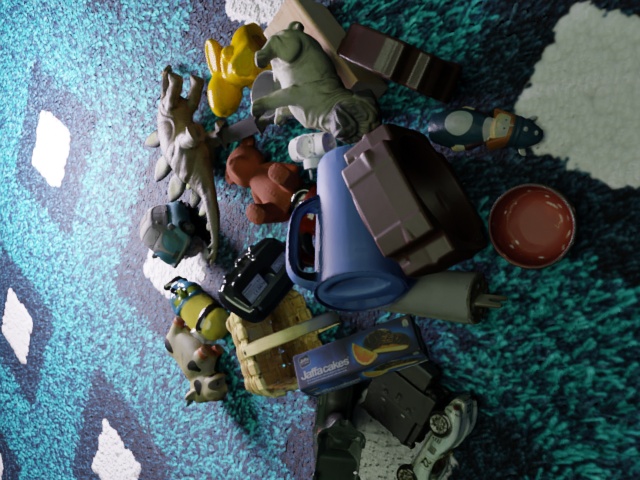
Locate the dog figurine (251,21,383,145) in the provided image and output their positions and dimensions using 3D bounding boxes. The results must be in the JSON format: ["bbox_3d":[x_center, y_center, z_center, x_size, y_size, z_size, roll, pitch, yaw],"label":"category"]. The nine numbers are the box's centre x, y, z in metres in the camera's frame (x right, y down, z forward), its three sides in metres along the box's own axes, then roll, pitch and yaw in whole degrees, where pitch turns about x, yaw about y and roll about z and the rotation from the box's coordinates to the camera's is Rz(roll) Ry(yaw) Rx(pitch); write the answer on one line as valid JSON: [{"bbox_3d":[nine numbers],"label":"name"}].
[{"bbox_3d":[0.012,-0.232,0.791,0.191,0.121,0.172,12,106,23],"label":"dog figurine"}]

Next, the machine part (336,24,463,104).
[{"bbox_3d":[0.114,-0.254,0.770,0.180,0.179,0.056,35,112,31],"label":"machine part"}]

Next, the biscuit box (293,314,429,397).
[{"bbox_3d":[0.061,0.183,0.837,0.203,0.059,0.063,-23,56,13],"label":"biscuit box"}]

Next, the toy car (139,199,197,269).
[{"bbox_3d":[-0.336,-0.025,1.166,0.109,0.103,0.162,-51,40,31],"label":"toy car"}]

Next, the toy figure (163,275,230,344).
[{"bbox_3d":[-0.267,0.146,1.165,0.180,0.082,0.089,47,122,28],"label":"toy figure"}]

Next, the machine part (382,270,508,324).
[{"bbox_3d":[0.162,0.080,0.819,0.243,0.079,0.079,3,96,39],"label":"machine part"}]

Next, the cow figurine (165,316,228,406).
[{"bbox_3d":[-0.272,0.274,1.179,0.195,0.085,0.127,45,113,24],"label":"cow figurine"}]

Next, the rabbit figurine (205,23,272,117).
[{"bbox_3d":[-0.162,-0.316,1.012,0.173,0.122,0.162,-48,61,32],"label":"rabbit figurine"}]

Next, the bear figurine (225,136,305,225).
[{"bbox_3d":[-0.118,-0.118,0.994,0.196,0.132,0.120,40,104,23],"label":"bear figurine"}]

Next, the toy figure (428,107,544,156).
[{"bbox_3d":[0.231,-0.153,0.755,0.155,0.058,0.064,11,112,36],"label":"toy figure"}]

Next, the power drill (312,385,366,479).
[{"bbox_3d":[0.026,0.337,0.892,0.086,0.207,0.231,8,92,3],"label":"power drill"}]

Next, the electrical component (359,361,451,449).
[{"bbox_3d":[0.139,0.247,0.866,0.115,0.058,0.134,33,114,30],"label":"electrical component"}]

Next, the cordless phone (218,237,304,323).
[{"bbox_3d":[-0.128,0.061,0.946,0.088,0.146,0.184,49,157,-24],"label":"cordless phone"}]

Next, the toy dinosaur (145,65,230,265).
[{"bbox_3d":[-0.273,-0.182,1.129,0.198,0.105,0.471,-45,58,40],"label":"toy dinosaur"}]

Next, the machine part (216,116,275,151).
[{"bbox_3d":[-0.132,-0.220,1.022,0.139,0.039,0.084,-20,42,24],"label":"machine part"}]

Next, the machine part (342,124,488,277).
[{"bbox_3d":[0.132,-0.053,0.748,0.087,0.201,0.201,-34,73,30],"label":"machine part"}]

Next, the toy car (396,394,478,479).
[{"bbox_3d":[0.182,0.320,0.827,0.056,0.073,0.201,39,117,33],"label":"toy car"}]

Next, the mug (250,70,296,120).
[{"bbox_3d":[-0.063,-0.248,0.948,0.110,0.107,0.080,7,97,43],"label":"mug"}]

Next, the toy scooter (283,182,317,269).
[{"bbox_3d":[-0.002,-0.003,0.944,0.135,0.075,0.183,36,118,31],"label":"toy scooter"}]
